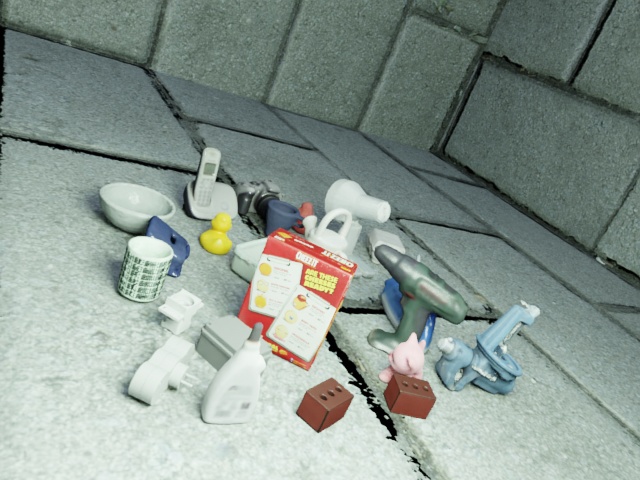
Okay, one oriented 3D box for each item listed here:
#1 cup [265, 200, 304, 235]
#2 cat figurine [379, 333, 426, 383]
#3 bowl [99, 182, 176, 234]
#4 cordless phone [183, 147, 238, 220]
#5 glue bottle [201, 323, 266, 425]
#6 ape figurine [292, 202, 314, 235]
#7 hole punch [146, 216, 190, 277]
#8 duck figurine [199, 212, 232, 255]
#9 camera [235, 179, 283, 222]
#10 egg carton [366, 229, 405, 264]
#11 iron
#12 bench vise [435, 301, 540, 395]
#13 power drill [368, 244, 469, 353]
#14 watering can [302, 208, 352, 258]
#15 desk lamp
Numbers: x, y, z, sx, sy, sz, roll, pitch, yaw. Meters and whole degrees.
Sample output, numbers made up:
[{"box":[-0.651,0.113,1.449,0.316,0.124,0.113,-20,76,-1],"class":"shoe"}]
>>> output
[{"box":[-0.097,-0.042,1.532,0.117,0.095,0.092,28,21,12],"class":"cup"},{"box":[0.173,0.232,1.113,0.067,0.118,0.128,32,23,24],"class":"cat figurine"},{"box":[-0.413,-0.061,1.279,0.167,0.075,0.167,20,21,-8],"class":"bowl"},{"box":[-0.267,-0.143,1.476,0.148,0.185,0.093,0,31,-46],"class":"cordless phone"},{"box":[-0.114,0.193,0.833,0.078,0.173,0.037,11,24,-29],"class":"glue bottle"},{"box":[-0.046,-0.068,1.651,0.078,0.092,0.076,7,26,-35],"class":"ape figurine"},{"box":[-0.317,0.011,1.182,0.101,0.091,0.108,17,22,-16],"class":"hole punch"},{"box":[-0.236,-0.021,1.349,0.078,0.086,0.104,16,22,-18],"class":"duck figurine"},{"box":[-0.158,-0.109,1.623,0.144,0.101,0.136,8,25,-34],"class":"camera"},{"box":[0.194,0.025,1.707,0.107,0.069,0.150,18,21,-13],"class":"egg carton"},{"box":[0.237,0.144,1.360,0.119,0.141,0.258,17,22,-16],"class":"iron"},{"box":[0.353,0.223,1.178,0.208,0.220,0.121,7,26,-36],"class":"bench vise"},{"box":[0.184,0.142,1.214,0.229,0.208,0.076,26,21,7],"class":"power drill"},{"box":[0.011,0.005,1.390,0.172,0.194,0.101,32,22,22],"class":"watering can"},{"box":[0.094,-0.037,1.549,0.118,0.213,0.202,-1,31,-47],"class":"desk lamp"}]
